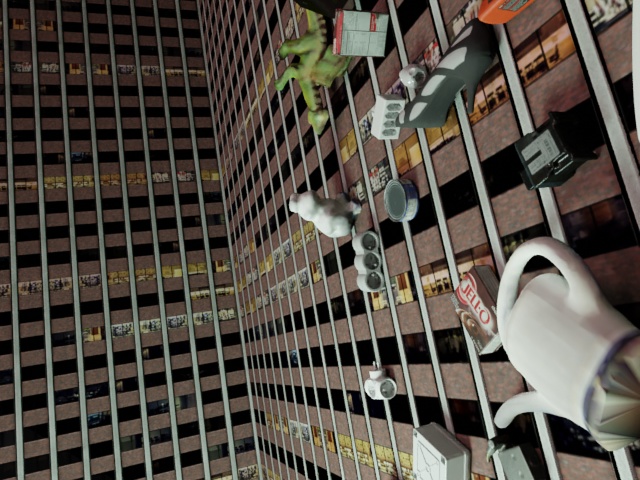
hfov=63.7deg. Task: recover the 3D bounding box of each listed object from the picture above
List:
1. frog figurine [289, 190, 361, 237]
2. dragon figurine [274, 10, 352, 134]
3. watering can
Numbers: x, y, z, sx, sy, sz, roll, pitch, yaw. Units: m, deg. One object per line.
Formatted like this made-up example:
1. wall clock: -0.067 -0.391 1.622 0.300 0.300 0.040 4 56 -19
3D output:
1. frog figurine: 0.004 -0.064 1.270 0.140 0.160 0.120 -118 30 -45
2. dragon figurine: 0.008 -0.476 1.299 0.245 0.122 0.406 24 108 46
3. watering can: 0.303 0.166 0.647 0.228 0.104 0.341 -133 33 -58
